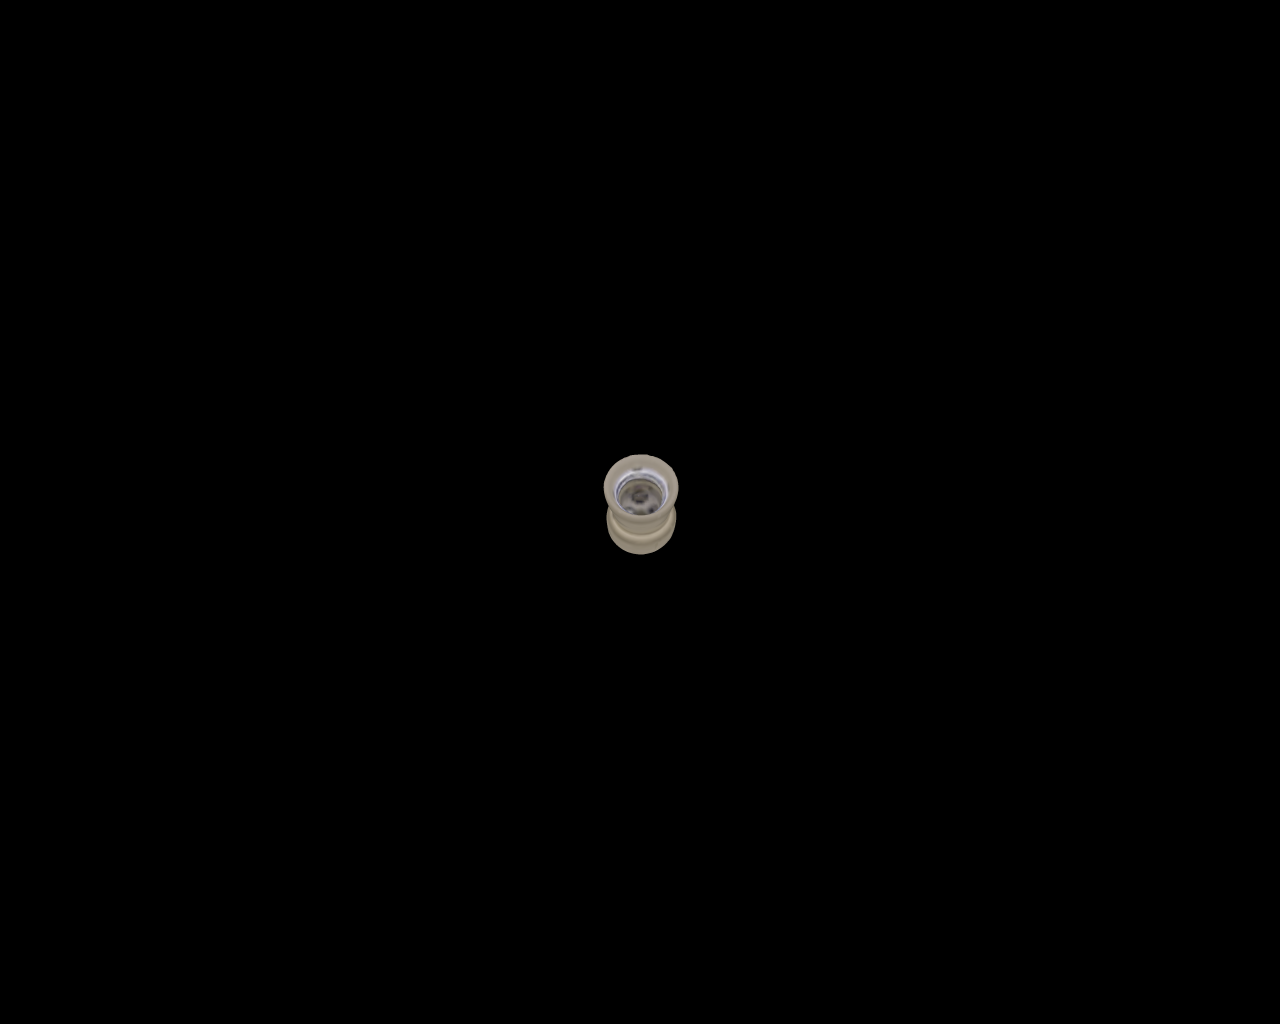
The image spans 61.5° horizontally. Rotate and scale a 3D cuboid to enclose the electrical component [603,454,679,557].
[{"bbox_3d":[0.001,-0.003,0.650,0.045,0.045,0.055,0,-28,0],"label":"electrical component"}]
